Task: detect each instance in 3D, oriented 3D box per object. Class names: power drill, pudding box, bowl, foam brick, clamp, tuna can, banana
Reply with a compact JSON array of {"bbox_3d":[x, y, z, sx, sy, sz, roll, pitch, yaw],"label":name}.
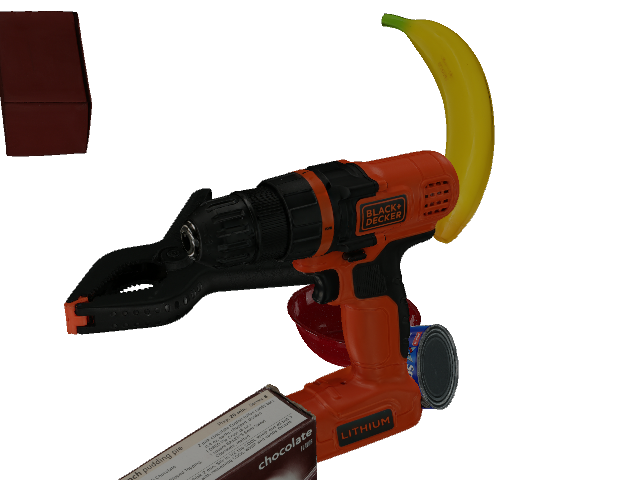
[{"bbox_3d":[0.003,0.043,0.661,0.184,0.188,0.057,-13,28,-27],"label":"power drill"},{"bbox_3d":[-0.052,0.132,0.498,0.113,0.090,0.039,-31,46,-34],"label":"pudding box"},{"bbox_3d":[0.039,0.108,1.291,0.162,0.055,0.162,4,24,-2],"label":"bowl"},{"bbox_3d":[-0.175,-0.098,0.669,0.051,0.078,0.053,-4,-32,-19],"label":"foam brick"},{"bbox_3d":[-0.122,0.020,0.879,0.209,0.036,0.165,-21,38,-31],"label":"clamp"},{"bbox_3d":[0.106,0.128,1.079,0.034,0.086,0.086,-6,-3,33],"label":"tuna can"},{"bbox_3d":[0.102,-0.096,0.838,0.070,0.198,0.037,-16,-19,13],"label":"banana"}]
